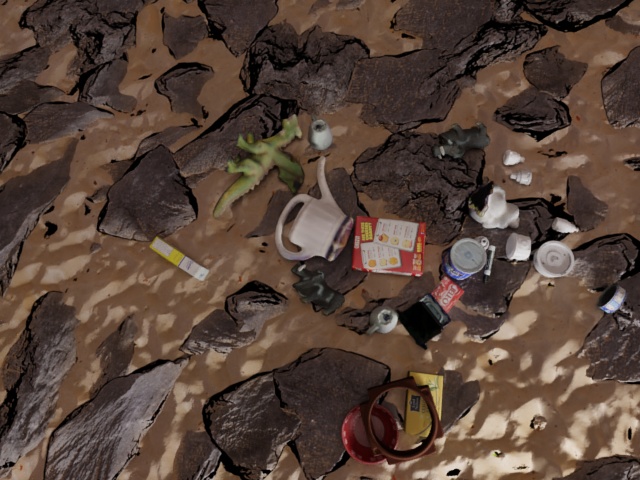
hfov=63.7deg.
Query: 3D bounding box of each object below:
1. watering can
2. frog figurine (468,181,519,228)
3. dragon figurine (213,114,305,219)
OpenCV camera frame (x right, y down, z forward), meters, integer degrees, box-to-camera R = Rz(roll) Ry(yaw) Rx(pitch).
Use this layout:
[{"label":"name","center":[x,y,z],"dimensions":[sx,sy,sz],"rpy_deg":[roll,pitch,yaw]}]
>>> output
[{"label":"watering can","center":[0.005,-0.081,1.604],"dimensions":[0.225,0.103,0.351],"rpy_deg":[27,79,8]},{"label":"frog figurine","center":[0.546,-0.100,1.603],"dimensions":[0.158,0.121,0.140],"rpy_deg":[24,66,-28]},{"label":"dragon figurine","center":[-0.169,-0.225,1.658],"dimensions":[0.243,0.121,0.414],"rpy_deg":[18,78,-1]}]
